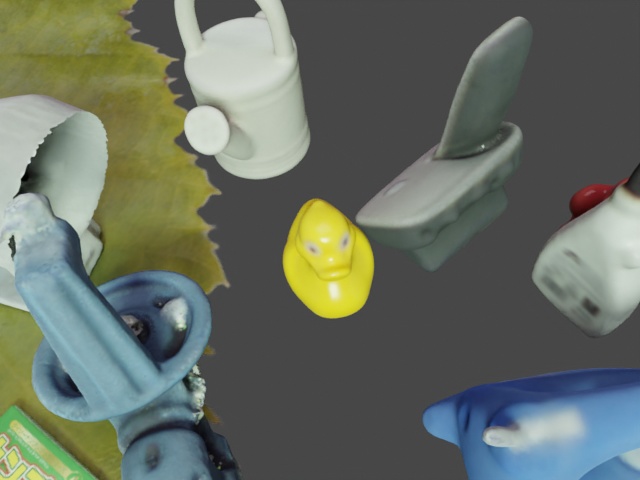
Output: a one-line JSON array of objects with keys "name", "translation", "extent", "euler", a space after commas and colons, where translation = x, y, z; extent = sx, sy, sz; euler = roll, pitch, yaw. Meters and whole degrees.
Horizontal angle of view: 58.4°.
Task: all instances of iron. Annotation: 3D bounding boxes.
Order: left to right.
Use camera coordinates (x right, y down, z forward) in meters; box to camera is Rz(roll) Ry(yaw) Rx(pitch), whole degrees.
[{"name": "iron", "translation": [0.200, 0.113, 0.345], "extent": [0.258, 0.141, 0.118], "euler": [-12, 57, -2]}]

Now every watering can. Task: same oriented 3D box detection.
[{"name": "watering can", "translation": [-0.067, -0.145, 0.503], "extent": [0.101, 0.194, 0.172], "euler": [-10, 57, 0]}]

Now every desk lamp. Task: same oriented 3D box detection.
[{"name": "desk lamp", "translation": [-0.249, -0.028, 0.435], "extent": [0.203, 0.214, 0.118], "euler": [12, 60, 13]}]

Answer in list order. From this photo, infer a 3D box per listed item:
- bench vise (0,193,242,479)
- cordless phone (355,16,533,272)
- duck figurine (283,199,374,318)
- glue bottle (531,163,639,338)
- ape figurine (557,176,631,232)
[{"name": "bench vise", "translation": [-0.108, 0.078, 0.350], "extent": [0.122, 0.220, 0.207], "euler": [-38, 62, -17]}, {"name": "cordless phone", "translation": [0.098, -0.074, 0.448], "extent": [0.094, 0.185, 0.148], "euler": [38, 68, 25]}, {"name": "duck figurine", "translation": [0.004, 0.002, 0.468], "extent": [0.077, 0.086, 0.104], "euler": [-13, 57, -3]}, {"name": "glue bottle", "translation": [0.200, 0.003, 0.396], "extent": [0.037, 0.173, 0.078], "euler": [-30, 60, -13]}, {"name": "ape figurine", "translation": [0.241, -0.019, 0.455], "extent": [0.076, 0.092, 0.078], "euler": [-4, 57, 3]}]
